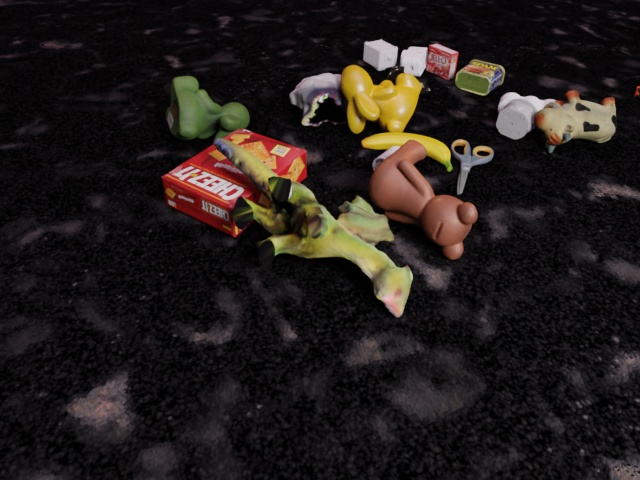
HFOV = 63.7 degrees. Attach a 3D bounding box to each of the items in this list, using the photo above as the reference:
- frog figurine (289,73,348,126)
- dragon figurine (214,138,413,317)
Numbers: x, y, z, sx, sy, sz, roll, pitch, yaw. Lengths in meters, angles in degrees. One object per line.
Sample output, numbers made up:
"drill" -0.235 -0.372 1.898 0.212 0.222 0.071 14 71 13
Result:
"frog figurine" -0.005 -0.345 1.191 0.137 0.120 0.163 -21 52 2
"dragon figurine" 0.002 -0.041 0.821 0.242 0.120 0.418 7 36 -41
